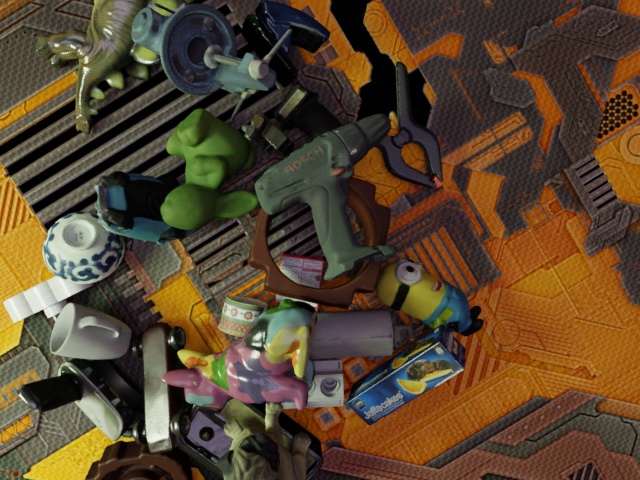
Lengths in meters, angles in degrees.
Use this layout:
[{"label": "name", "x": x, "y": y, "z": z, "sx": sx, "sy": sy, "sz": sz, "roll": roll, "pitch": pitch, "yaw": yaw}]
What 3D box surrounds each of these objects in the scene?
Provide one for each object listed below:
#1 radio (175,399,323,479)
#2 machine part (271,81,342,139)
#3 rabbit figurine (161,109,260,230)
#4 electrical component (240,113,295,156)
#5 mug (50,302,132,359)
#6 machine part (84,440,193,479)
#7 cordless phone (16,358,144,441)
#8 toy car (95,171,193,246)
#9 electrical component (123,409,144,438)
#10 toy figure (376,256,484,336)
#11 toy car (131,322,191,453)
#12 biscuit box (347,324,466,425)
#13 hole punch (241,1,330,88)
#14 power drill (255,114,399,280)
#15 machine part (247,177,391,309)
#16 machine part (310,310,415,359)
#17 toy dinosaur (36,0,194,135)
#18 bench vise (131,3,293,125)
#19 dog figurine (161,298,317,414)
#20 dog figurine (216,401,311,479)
[{"label": "radio", "x": -0.120, "y": 0.334, "z": 0.894, "sx": 0.229, "sy": 0.073, "sz": 0.131, "roll": 38, "pitch": 92, "yaw": -3}, {"label": "machine part", "x": -0.011, "y": -0.191, "z": 0.860, "sx": 0.139, "sy": 0.039, "sz": 0.084, "roll": 39, "pitch": 91, "yaw": 19}, {"label": "rabbit figurine", "x": -0.180, "y": -0.088, "z": 0.835, "sx": 0.159, "sy": 0.121, "sz": 0.170, "roll": 31, "pitch": 71, "yaw": -33}, {"label": "electrical component", "x": -0.083, "y": -0.162, "z": 0.848, "sx": 0.045, "sy": 0.102, "sz": 0.078, "roll": -44, "pitch": 85, "yaw": 5}, {"label": "mug", "x": -0.353, "y": 0.147, "z": 0.853, "sx": 0.109, "sy": 0.081, "sz": 0.107, "roll": -31, "pitch": 140, "yaw": 32}, {"label": "machine part", "x": -0.295, "y": 0.406, "z": 0.886, "sx": 0.179, "sy": 0.056, "sz": 0.179, "roll": -3, "pitch": 109, "yaw": -8}, {"label": "cordless phone", "x": -0.364, "y": 0.249, "z": 0.818, "sx": 0.146, "sy": 0.184, "sz": 0.089, "roll": 45, "pitch": 88, "yaw": 7}, {"label": "toy car", "x": -0.285, "y": -0.042, "z": 0.839, "sx": 0.103, "sy": 0.161, "sz": 0.109, "roll": -24, "pitch": 73, "yaw": 38}, {"label": "electrical component", "x": -0.287, "y": 0.317, "z": 0.912, "sx": 0.094, "sy": 0.021, "sz": 0.063, "roll": 9, "pitch": 93, "yaw": 1}, {"label": "toy figure", "x": 0.177, "y": 0.099, "z": 0.883, "sx": 0.180, "sy": 0.082, "sz": 0.089, "roll": 33, "pitch": 96, "yaw": -7}, {"label": "toy car", "x": -0.254, "y": 0.233, "z": 0.863, "sx": 0.089, "sy": 0.053, "sz": 0.202, "roll": -15, "pitch": 69, "yaw": 11}, {"label": "biscuit box", "x": 0.136, "y": 0.220, "z": 0.865, "sx": 0.059, "sy": 0.063, "sz": 0.202, "roll": 47, "pitch": 115, "yaw": -4}, {"label": "hole punch", "x": -0.054, "y": -0.311, "z": 0.822, "sx": 0.092, "sy": 0.142, "sz": 0.115, "roll": -43, "pitch": 104, "yaw": -2}, {"label": "power drill", "x": 0.038, "y": -0.059, "z": 0.777, "sx": 0.232, "sy": 0.086, "sz": 0.207, "roll": -23, "pitch": 88, "yaw": -9}, {"label": "machine part", "x": -0.002, "y": -0.003, "z": 0.845, "sx": 0.201, "sy": 0.087, "sz": 0.201, "roll": 13, "pitch": 78, "yaw": -4}, {"label": "machine part", "x": 0.033, "y": 0.155, "z": 0.884, "sx": 0.243, "sy": 0.079, "sz": 0.079, "roll": -4, "pitch": 95, "yaw": -2}, {"label": "toy dinosaur", "x": -0.298, "y": -0.385, "z": 0.823, "sx": 0.198, "sy": 0.105, "sz": 0.470, "roll": 15, "pitch": 103, "yaw": -11}, {"label": "bench vise", "x": -0.138, "y": -0.246, "z": 0.762, "sx": 0.241, "sy": 0.223, "sz": 0.129, "roll": 26, "pitch": 85, "yaw": 40}, {"label": "dog figurine", "x": -0.118, "y": 0.173, "z": 0.794, "sx": 0.219, "sy": 0.108, "sz": 0.191, "roll": 3, "pitch": 110, "yaw": 3}, {"label": "dog figurine", "x": -0.076, "y": 0.338, "z": 0.766, "sx": 0.121, "sy": 0.190, "sz": 0.172, "roll": -38, "pitch": 97, "yaw": 1}]
